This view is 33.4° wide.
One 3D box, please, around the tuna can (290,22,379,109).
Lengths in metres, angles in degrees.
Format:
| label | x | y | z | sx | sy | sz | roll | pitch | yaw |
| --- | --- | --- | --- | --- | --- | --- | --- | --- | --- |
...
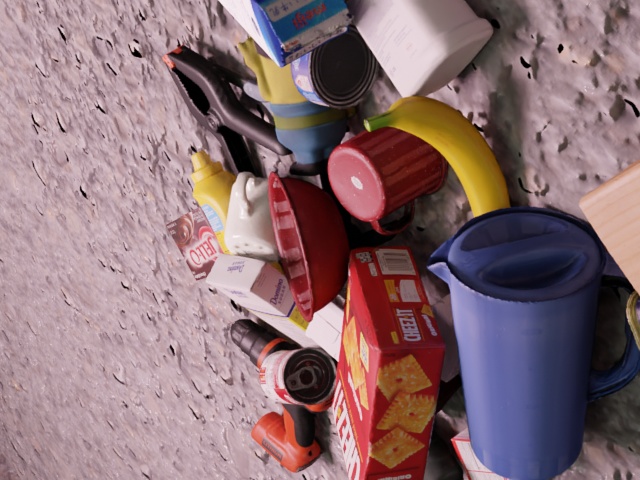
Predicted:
| label | x | y | z | sx | sy | sz | roll | pitch | yaw |
| --- | --- | --- | --- | --- | --- | --- | --- | --- | --- |
| tuna can | 0.014 | -0.169 | 1.014 | 0.034 | 0.086 | 0.086 | 20 | 131 | 48 |

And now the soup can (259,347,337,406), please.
| label | x | y | z | sx | sy | sz | roll | pitch | yaw |
| --- | --- | --- | --- | --- | --- | --- | --- | --- | --- |
| soup can | -0.028 | 0.165 | 1.289 | 0.068 | 0.068 | 0.102 | 62 | 159 | -3 |

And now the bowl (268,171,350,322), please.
| label | x | y | z | sx | sy | sz | roll | pitch | yaw |
| --- | --- | --- | --- | --- | --- | --- | --- | --- | --- |
| bowl | -0.007 | 0.001 | 1.112 | 0.162 | 0.055 | 0.162 | 166 | 90 | -79 |

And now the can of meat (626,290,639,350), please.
| label | x | y | z | sx | sy | sz | roll | pitch | yaw |
| --- | --- | --- | --- | --- | --- | --- | --- | --- | --- |
| can of meat | 0.303 | 0.079 | 0.841 | 0.084 | 0.057 | 0.102 | -9 | 109 | 54 |

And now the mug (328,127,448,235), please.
| label | x | y | z | sx | sy | sz | roll | pitch | yaw |
| --- | --- | --- | --- | --- | --- | --- | --- | --- | --- |
| mug | 0.064 | -0.059 | 1.036 | 0.093 | 0.081 | 0.117 | 22 | 132 | 45 |

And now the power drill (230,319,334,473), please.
| label | x | y | z | sx | sy | sz | roll | pitch | yaw |
| --- | --- | --- | --- | --- | --- | --- | --- | --- | --- |
| power drill | -0.055 | 0.212 | 1.443 | 0.185 | 0.057 | 0.188 | 36 | 141 | 33 |

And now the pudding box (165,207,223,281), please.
| label | x | y | z | sx | sy | sz | roll | pitch | yaw |
| --- | --- | --- | --- | --- | --- | --- | --- | --- | --- |
| pudding box | -0.150 | 0.001 | 1.420 | 0.114 | 0.039 | 0.090 | -19 | 100 | 58 |

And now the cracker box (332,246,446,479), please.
| label | x | y | z | sx | sy | sz | roll | pitch | yaw |
| --- | --- | --- | --- | --- | --- | --- | --- | --- | --- |
| cracker box | 0.062 | 0.138 | 1.059 | 0.164 | 0.072 | 0.214 | -104 | 16 | -55 |

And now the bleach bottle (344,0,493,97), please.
| label | x | y | z | sx | sy | sz | roll | pitch | yaw |
| --- | --- | --- | --- | --- | --- | --- | --- | --- | --- |
| bleach bottle | 0.043 | -0.248 | 0.933 | 0.251 | 0.068 | 0.103 | 57 | 150 | 9 |

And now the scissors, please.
| label | x | y | z | sx | sy | sz | roll | pitch | yaw |
| --- | --- | --- | --- | --- | --- | --- | --- | --- | --- |
| scissors | -0.067 | -0.179 | 1.182 | 0.202 | 0.016 | 0.096 | 42 | 143 | 25 |

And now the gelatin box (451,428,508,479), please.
| label | x | y | z | sx | sy | sz | roll | pitch | yaw |
| --- | --- | --- | --- | --- | --- | --- | --- | --- | --- |
| gelatin box | 0.191 | 0.242 | 1.152 | 0.089 | 0.030 | 0.073 | -13 | 104 | 57 |

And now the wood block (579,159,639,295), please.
| label | x | y | z | sx | sy | sz | roll | pitch | yaw |
| --- | --- | --- | --- | --- | --- | --- | --- | --- | --- |
| wood block | 0.288 | -0.046 | 0.729 | 0.090 | 0.090 | 0.206 | 57 | 148 | 5 |

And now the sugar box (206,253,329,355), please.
| label | x | y | z | sx | sy | sz | roll | pitch | yaw |
| --- | --- | --- | --- | --- | --- | --- | --- | --- | --- |
| sugar box | -0.039 | 0.078 | 1.244 | 0.094 | 0.048 | 0.176 | 8 | 154 | 50 |

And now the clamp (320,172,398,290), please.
| label | x | y | z | sx | sy | sz | roll | pitch | yaw |
| --- | --- | --- | --- | --- | --- | --- | --- | --- | --- |
| clamp | 0.024 | -0.010 | 1.174 | 0.120 | 0.039 | 0.172 | 59 | 149 | 23 |

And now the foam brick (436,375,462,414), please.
| label | x | y | z | sx | sy | sz | roll | pitch | yaw |
| --- | --- | --- | --- | --- | --- | --- | --- | --- | --- |
| foam brick | 0.113 | 0.166 | 1.179 | 0.053 | 0.051 | 0.078 | 49 | 147 | 17 |

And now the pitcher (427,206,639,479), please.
| label | x | y | z | sx | sy | sz | roll | pitch | yaw |
| --- | --- | --- | --- | --- | --- | --- | --- | --- | --- |
| pitcher | 0.195 | 0.102 | 0.959 | 0.149 | 0.144 | 0.243 | 42 | 150 | 47 |

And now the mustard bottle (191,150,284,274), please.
| label | x | y | z | sx | sy | sz | roll | pitch | yaw |
| --- | --- | --- | --- | --- | --- | --- | --- | --- | --- |
| mustard bottle | -0.109 | -0.022 | 1.324 | 0.191 | 0.058 | 0.096 | 63 | 169 | -5 |

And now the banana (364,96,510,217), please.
| label | x | y | z | sx | sy | sz | roll | pitch | yaw |
| --- | --- | --- | --- | --- | --- | --- | --- | --- | --- |
| banana | 0.122 | -0.067 | 0.950 | 0.197 | 0.070 | 0.037 | 42 | -171 | -27 |

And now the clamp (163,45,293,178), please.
| label | x | y | z | sx | sy | sz | roll | pitch | yaw |
| --- | --- | --- | --- | --- | --- | --- | --- | --- | --- |
| clamp | -0.110 | -0.136 | 1.246 | 0.210 | 0.036 | 0.165 | 48 | 153 | 14 |
